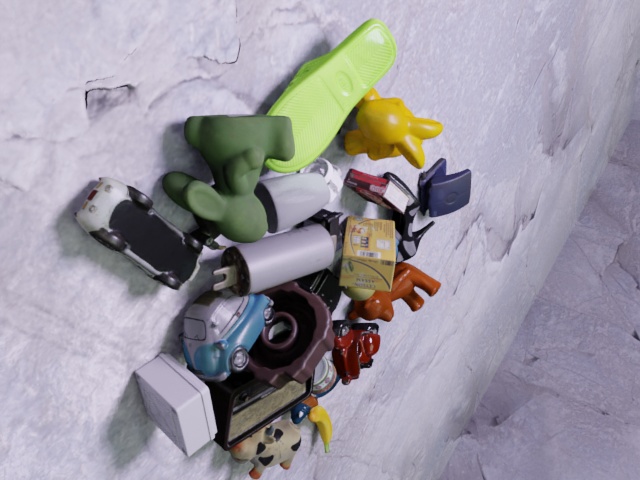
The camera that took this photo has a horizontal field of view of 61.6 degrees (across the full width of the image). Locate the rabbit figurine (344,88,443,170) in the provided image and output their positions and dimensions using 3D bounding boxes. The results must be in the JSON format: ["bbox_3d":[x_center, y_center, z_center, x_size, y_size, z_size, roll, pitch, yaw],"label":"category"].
[{"bbox_3d":[0.110,-0.178,0.885,0.122,0.162,0.173,-61,169,7],"label":"rabbit figurine"}]

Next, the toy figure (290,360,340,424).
[{"bbox_3d":[-0.014,0.330,1.167,0.154,0.058,0.064,-43,136,-22],"label":"toy figure"}]

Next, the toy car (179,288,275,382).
[{"bbox_3d":[-0.147,0.125,0.806,0.162,0.109,0.102,-53,129,-33],"label":"toy car"}]

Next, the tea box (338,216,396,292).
[{"bbox_3d":[0.089,0.022,1.003,0.170,0.098,0.068,-72,169,-63],"label":"tea box"}]

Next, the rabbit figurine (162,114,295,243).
[{"bbox_3d":[-0.110,-0.073,0.690,0.159,0.121,0.170,-11,108,-34],"label":"rabbit figurine"}]

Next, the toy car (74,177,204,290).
[{"bbox_3d":[-0.214,-0.001,0.669,0.073,0.056,0.201,-62,149,-17],"label":"toy car"}]

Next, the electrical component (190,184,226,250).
[{"bbox_3d":[-0.140,-0.034,0.759,0.102,0.045,0.078,-41,142,-33],"label":"electrical component"}]

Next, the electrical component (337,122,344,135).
[{"bbox_3d":[0.016,-0.198,0.891,0.063,0.021,0.094,-8,117,-53],"label":"electrical component"}]

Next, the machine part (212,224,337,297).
[{"bbox_3d":[-0.061,0.028,0.823,0.243,0.079,0.079,-17,124,-39],"label":"machine part"}]

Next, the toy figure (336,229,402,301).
[{"bbox_3d":[0.108,0.046,1.120,0.180,0.089,0.082,-44,136,-26],"label":"toy figure"}]

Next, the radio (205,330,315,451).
[{"bbox_3d":[-0.105,0.263,0.978,0.229,0.073,0.131,-20,127,-48],"label":"radio"}]

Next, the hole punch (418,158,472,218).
[{"bbox_3d":[0.299,-0.118,1.286,0.116,0.092,0.142,-41,144,-26],"label":"hole punch"}]

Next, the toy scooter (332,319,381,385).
[{"bbox_3d":[0.076,0.245,1.173,0.183,0.075,0.135,17,67,-55],"label":"toy scooter"}]

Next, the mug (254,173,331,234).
[{"bbox_3d":[-0.042,-0.057,0.833,0.107,0.081,0.109,-20,162,-24],"label":"mug"}]

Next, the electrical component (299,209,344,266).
[{"bbox_3d":[-0.002,-0.003,0.950,0.048,0.075,0.119,-28,135,-44],"label":"electrical component"}]

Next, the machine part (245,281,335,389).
[{"bbox_3d":[-0.064,0.153,0.879,0.179,0.180,0.056,-54,149,-17],"label":"machine part"}]

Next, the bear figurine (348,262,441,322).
[{"bbox_3d":[0.166,0.136,1.229,0.196,0.132,0.120,-41,168,-42],"label":"bear figurine"}]

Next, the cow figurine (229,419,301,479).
[{"bbox_3d":[-0.106,0.394,1.055,0.194,0.086,0.127,19,101,-55],"label":"cow figurine"}]

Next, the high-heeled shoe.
[{"bbox_3d":[0.158,-0.043,1.176,0.145,0.086,0.248,-39,131,11],"label":"high-heeled shoe"}]

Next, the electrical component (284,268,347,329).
[{"bbox_3d":[-0.016,0.115,1.021,0.134,0.058,0.114,-61,145,-7],"label":"electrical component"}]
